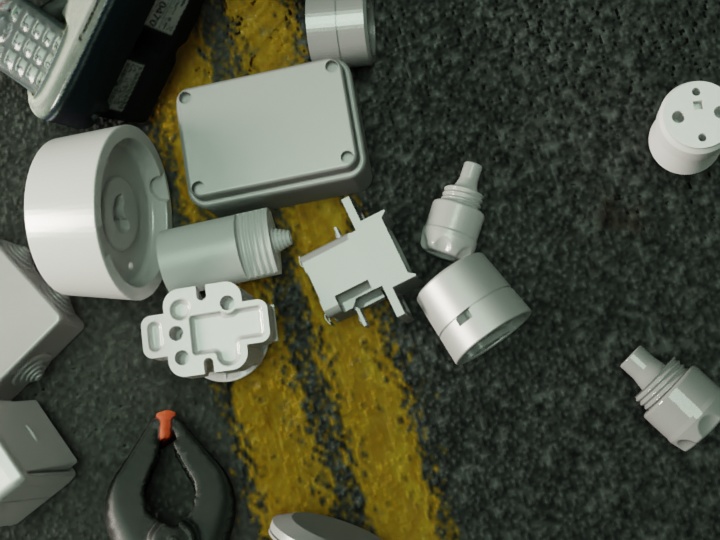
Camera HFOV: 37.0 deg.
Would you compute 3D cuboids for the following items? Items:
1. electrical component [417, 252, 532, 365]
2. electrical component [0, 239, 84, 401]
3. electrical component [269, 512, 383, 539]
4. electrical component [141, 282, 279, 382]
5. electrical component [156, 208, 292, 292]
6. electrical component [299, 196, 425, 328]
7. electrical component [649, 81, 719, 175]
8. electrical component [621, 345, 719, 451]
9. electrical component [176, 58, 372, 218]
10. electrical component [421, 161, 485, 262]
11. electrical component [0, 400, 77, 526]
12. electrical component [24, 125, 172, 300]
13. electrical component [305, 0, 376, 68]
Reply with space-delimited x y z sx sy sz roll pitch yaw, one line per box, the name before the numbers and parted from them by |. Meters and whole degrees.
electrical component | 0.067 0.022 0.650 0.055 0.055 0.047 -35 74 1
electrical component | -0.241 0.034 0.695 0.100 0.048 0.100 -45 78 -1
electrical component | -0.019 0.176 0.624 0.080 0.080 0.051 18 90 11
electrical component | -0.088 0.040 0.667 0.078 0.057 0.058 -9 80 7
electrical component | -0.083 -0.012 0.682 0.081 0.043 0.043 -12 79 6
electrical component | 0.000 0.000 0.669 0.064 0.042 0.081 -26 77 5
electrical component | 0.200 -0.085 0.647 0.045 0.055 0.045 -1 81 8
electrical component | 0.182 0.071 0.630 0.062 0.043 0.043 44 89 13
electrical component | -0.054 -0.083 0.682 0.113 0.057 0.078 -11 79 6
electrical component | 0.062 -0.037 0.670 0.035 0.035 0.061 17 82 11
electrical component | -0.224 0.116 0.655 0.061 0.096 0.061 -38 78 1
electrical component | -0.166 -0.034 0.668 0.060 0.108 0.108 -3 80 14
electrical component | -0.031 -0.197 0.700 0.074 0.052 0.138 -3 80 8
